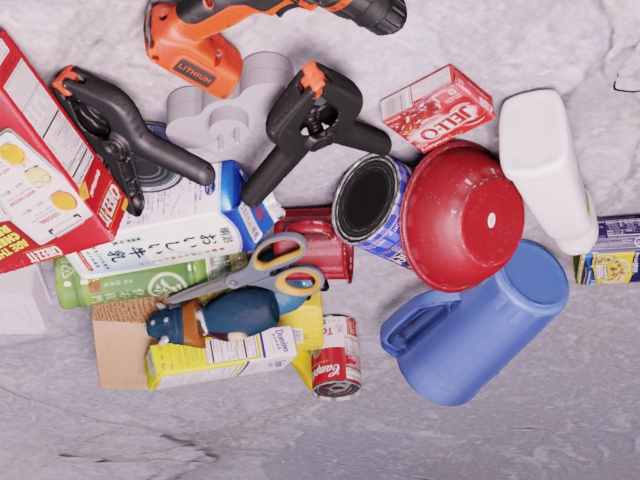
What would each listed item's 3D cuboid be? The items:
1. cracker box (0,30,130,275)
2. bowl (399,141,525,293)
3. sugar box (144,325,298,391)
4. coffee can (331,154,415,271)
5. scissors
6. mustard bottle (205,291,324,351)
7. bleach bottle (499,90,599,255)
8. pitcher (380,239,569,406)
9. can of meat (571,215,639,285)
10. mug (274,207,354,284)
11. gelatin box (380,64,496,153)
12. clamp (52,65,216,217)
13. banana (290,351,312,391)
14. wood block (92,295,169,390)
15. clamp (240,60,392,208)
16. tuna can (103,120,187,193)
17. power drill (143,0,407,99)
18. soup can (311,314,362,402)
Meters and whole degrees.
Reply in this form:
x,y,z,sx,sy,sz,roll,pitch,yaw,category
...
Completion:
x,y,z,sx,sy,sz,roll,pitch,yaw,category
-0.306,-0.076,1.002,0.164,0.072,0.213,-15,128,23,cracker box
0.159,-0.021,1.097,0.161,0.162,0.055,22,173,-35,bowl
-0.123,0.145,1.314,0.176,0.048,0.093,-9,165,-18,sugar box
0.098,-0.022,1.152,0.140,0.103,0.103,23,141,-36,coffee can
-0.077,0.053,1.194,0.096,0.016,0.202,40,129,-21,scissors
-0.092,0.108,1.400,0.191,0.058,0.096,-3,139,0,mustard bottle
0.251,-0.047,1.118,0.068,0.102,0.250,-10,148,21,bleach bottle
0.196,0.101,1.350,0.149,0.145,0.243,-29,164,-39,pitcher
0.348,0.013,1.275,0.084,0.057,0.102,-4,149,7,can of meat
-0.008,0.001,1.194,0.081,0.093,0.117,-1,166,8,mug
0.115,-0.127,1.046,0.089,0.030,0.073,-24,143,33,gelatin box
-0.180,-0.096,1.015,0.120,0.039,0.171,-16,128,27,clamp
-0.043,0.169,1.507,0.037,0.069,0.197,31,-178,36,banana
-0.240,0.111,1.368,0.090,0.090,0.206,2,150,-7,wood block
0.004,-0.106,1.011,0.164,0.036,0.210,-21,159,-14,clamp
-0.179,-0.084,1.095,0.086,0.034,0.086,-2,149,-1,tuna can
-0.043,-0.192,0.903,0.188,0.057,0.184,-29,141,34,power drill
0.021,0.161,1.456,0.068,0.102,0.068,-2,150,-1,soup can
